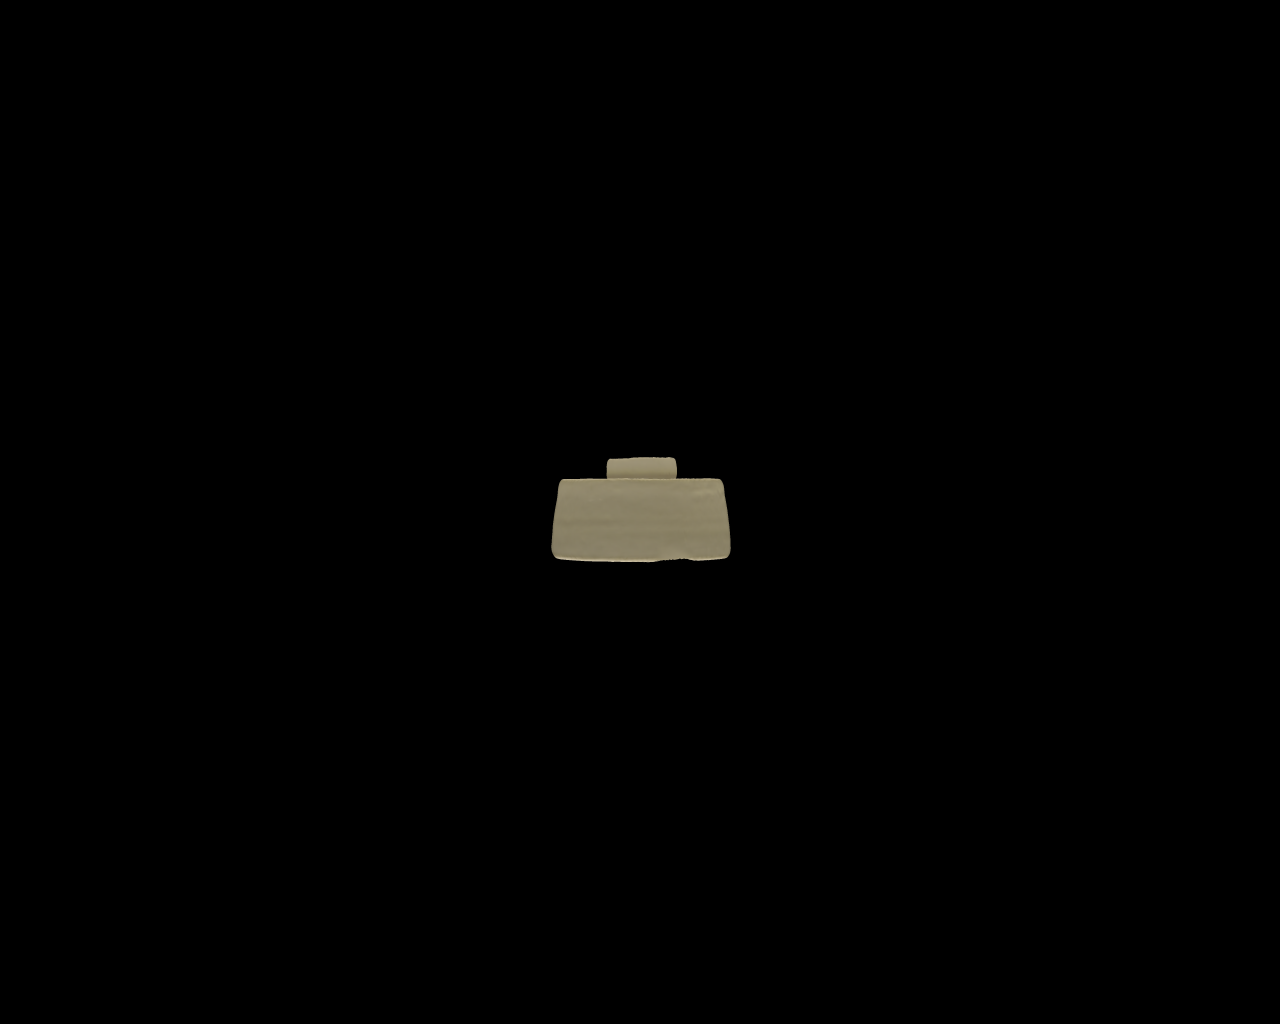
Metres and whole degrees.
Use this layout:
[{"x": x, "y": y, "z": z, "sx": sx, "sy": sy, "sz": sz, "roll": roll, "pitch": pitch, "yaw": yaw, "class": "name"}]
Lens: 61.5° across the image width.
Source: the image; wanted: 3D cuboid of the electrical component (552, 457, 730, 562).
[{"x": 0.001, "y": -0.003, "z": 0.650, "sx": 0.108, "sy": 0.060, "sz": 0.108, "roll": 0, "pitch": 0, "yaw": 0, "class": "electrical component"}]
